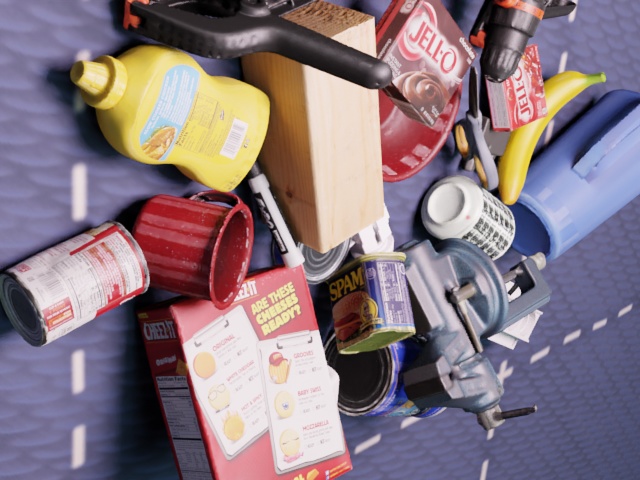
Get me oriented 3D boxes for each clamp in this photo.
[{"bbox_3d":[-0.049,-0.172,0.855,0.209,0.165,0.036,-6,135,-21],"label":"clamp"},{"bbox_3d":[0.234,-0.277,1.202,0.171,0.039,0.120,-38,135,-29],"label":"clamp"}]

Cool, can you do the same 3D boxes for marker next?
[{"bbox_3d":[-0.047,-0.031,0.999,0.020,0.020,0.121,-32,104,-33],"label":"marker"}]

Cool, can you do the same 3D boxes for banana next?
[{"bbox_3d":[0.262,-0.134,1.293,0.037,0.070,0.198,36,89,-35],"label":"banana"}]

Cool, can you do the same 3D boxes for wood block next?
[{"bbox_3d":[-0.006,-0.106,0.985,0.090,0.091,0.206,-32,132,-33],"label":"wood block"}]

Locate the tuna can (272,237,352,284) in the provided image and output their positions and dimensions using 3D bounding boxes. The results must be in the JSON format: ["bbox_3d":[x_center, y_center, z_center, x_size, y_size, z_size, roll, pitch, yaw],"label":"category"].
[{"bbox_3d":[-0.007,0.001,1.091,0.085,0.034,0.086,-26,129,-38],"label":"tuna can"}]

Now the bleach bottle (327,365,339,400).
[{"bbox_3d":[-0.033,0.255,1.187,0.102,0.068,0.251,-24,130,-38],"label":"bleach bottle"}]

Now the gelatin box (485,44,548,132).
[{"bbox_3d":[0.228,-0.177,1.239,0.073,0.030,0.089,-24,109,-39],"label":"gelatin box"}]

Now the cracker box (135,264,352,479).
[{"bbox_3d":[-0.069,0.145,1.008,0.163,0.072,0.214,-18,95,-43],"label":"cracker box"}]

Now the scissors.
[{"bbox_3d":[0.172,-0.112,1.142,0.016,0.096,0.202,-25,170,-4],"label":"scissors"}]

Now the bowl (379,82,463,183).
[{"bbox_3d":[0.074,-0.143,1.082,0.161,0.055,0.162,-26,129,-38],"label":"bowl"}]

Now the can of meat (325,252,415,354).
[{"bbox_3d":[0.052,0.068,1.117,0.057,0.102,0.084,2,70,-30],"label":"can of meat"}]

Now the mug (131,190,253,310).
[{"bbox_3d":[-0.108,-0.002,0.925,0.093,0.081,0.117,84,23,-48],"label":"mug"}]

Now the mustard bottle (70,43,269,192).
[{"bbox_3d":[-0.126,-0.107,0.873,0.191,0.058,0.096,19,97,-52],"label":"mustard bottle"}]

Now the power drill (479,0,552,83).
[{"bbox_3d":[0.165,-0.258,1.035,0.187,0.057,0.184,12,97,-53],"label":"power drill"}]

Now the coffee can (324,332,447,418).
[{"bbox_3d":[0.081,0.151,1.222,0.140,0.103,0.103,13,101,-51],"label":"coffee can"}]

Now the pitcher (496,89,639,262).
[{"bbox_3d":[0.339,-0.085,1.358,0.242,0.145,0.149,-37,121,-25],"label":"pitcher"}]

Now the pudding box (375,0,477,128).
[{"bbox_3d":[0.093,-0.174,1.009,0.090,0.039,0.113,-57,140,-7],"label":"pudding box"}]

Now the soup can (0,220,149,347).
[{"bbox_3d":[-0.199,0.035,0.864,0.102,0.069,0.068,-30,131,-34],"label":"soup can"}]
